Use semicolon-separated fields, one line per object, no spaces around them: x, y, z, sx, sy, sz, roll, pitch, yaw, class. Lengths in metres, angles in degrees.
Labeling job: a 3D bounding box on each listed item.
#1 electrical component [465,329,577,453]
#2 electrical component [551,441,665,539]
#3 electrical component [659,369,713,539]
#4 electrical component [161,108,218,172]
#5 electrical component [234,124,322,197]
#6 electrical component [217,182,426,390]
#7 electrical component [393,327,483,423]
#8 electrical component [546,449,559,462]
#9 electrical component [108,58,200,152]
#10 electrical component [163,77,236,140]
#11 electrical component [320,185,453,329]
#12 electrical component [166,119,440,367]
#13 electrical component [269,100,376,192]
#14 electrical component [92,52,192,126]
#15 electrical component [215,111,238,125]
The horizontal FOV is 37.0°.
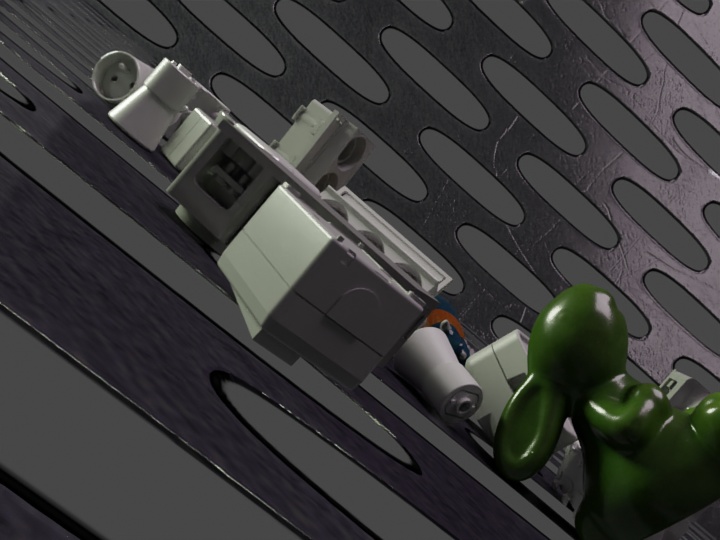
0.126;0.104;0.859;0.054;0.059;0.095;35;27;-53;electrical component
0.198;0.174;0.851;0.063;0.078;0.121;19;4;-3;electrical component
0.278;0.178;0.975;0.089;0.150;0.061;41;2;-1;electrical component
-0.129;-0.100;0.896;0.066;0.047;0.077;38;4;-41;electrical component
-0.079;-0.060;0.790;0.061;0.061;0.096;38;4;-35;electrical component
-0.025;0.007;0.517;0.062;0.061;0.096;38;4;-32;electrical component
0.057;0.076;0.752;0.044;0.044;0.065;38;9;-42;electrical component
0.164;0.132;1.069;0.062;0.061;0.096;39;4;-37;electrical component
-0.154;-0.128;0.820;0.044;0.065;0.044;42;3;-3;electrical component
-0.165;-0.149;1.036;0.095;0.059;0.053;39;3;-25;electrical component
0.000;0.000;0.841;0.121;0.079;0.063;42;-27;23;electrical component
-0.034;-0.010;0.636;0.150;0.061;0.089;42;3;14;electrical component
-0.052;-0.088;0.979;0.063;0.121;0.079;40;2;27;electrical component
-0.175;-0.146;0.914;0.079;0.043;0.077;23;-3;18;electrical component
-0.130;-0.114;1.002;0.045;0.055;0.045;41;3;-3;electrical component
